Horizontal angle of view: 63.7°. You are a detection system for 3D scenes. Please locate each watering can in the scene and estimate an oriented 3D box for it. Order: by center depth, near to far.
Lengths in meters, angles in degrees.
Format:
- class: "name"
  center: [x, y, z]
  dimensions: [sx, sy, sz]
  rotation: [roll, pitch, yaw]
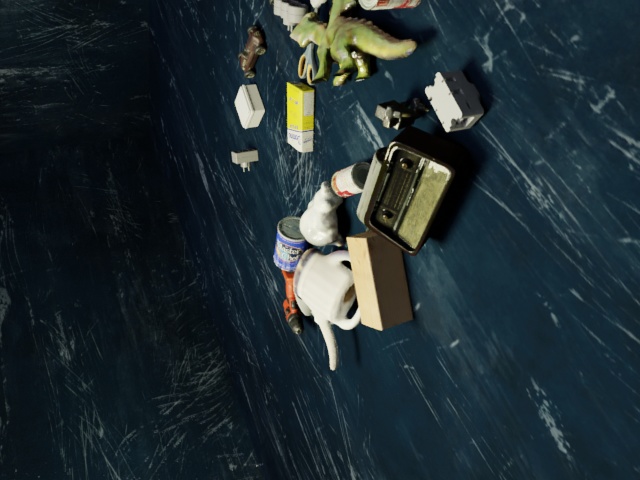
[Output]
- class: "watering can"
  center: [0.018, 0.166, 1.374]
  dimensions: [0.227, 0.105, 0.341]
  rotation: [33, 118, 29]

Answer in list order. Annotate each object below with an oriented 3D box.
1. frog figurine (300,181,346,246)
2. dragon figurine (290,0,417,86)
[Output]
- class: "frog figurine"
  center: [0.004, -0.067, 1.338]
  dimensions: [0.140, 0.123, 0.156]
  rotation: [-104, 5, -51]
- class: "dragon figurine"
  center: [0.060, -0.454, 1.073]
  dimensions: [0.410, 0.122, 0.242]
  rotation: [3, 96, 55]
